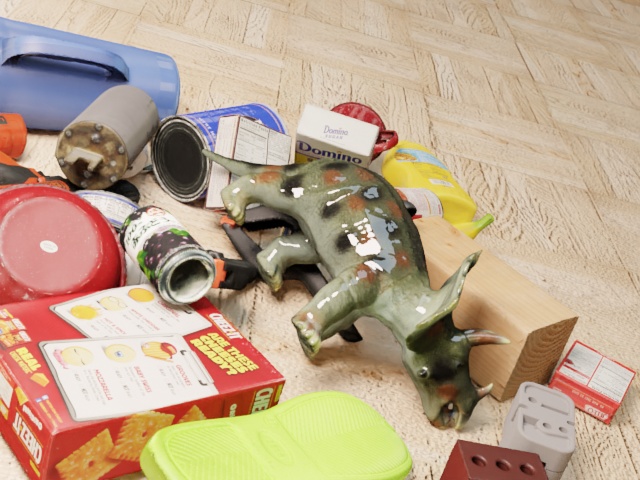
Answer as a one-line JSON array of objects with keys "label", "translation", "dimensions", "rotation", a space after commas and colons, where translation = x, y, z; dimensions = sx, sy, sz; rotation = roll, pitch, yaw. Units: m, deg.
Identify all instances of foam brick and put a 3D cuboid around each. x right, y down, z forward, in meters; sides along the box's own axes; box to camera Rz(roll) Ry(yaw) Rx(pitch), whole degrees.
[{"label": "foam brick", "translation": [0.148, 0.210, 0.908], "dimensions": [0.078, 0.051, 0.053], "rotation": [12, 28, -11]}]

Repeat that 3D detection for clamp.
[{"label": "clamp", "translation": [-0.103, 0.029, 1.058], "dimensions": [0.120, 0.039, 0.172], "rotation": [7, 5, -20]}, {"label": "clamp", "translation": [-0.008, 0.001, 1.146], "dimensions": [0.210, 0.164, 0.036], "rotation": [23, -18, 26]}]

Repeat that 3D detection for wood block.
[{"label": "wood block", "translation": [0.157, 0.067, 1.137], "dimensions": [0.090, 0.091, 0.206], "rotation": [-11, 39, -43]}]

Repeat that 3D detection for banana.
[{"label": "banana", "translation": [0.117, 0.004, 1.256], "dimensions": [0.197, 0.070, 0.037], "rotation": [-15, 55, -36]}]

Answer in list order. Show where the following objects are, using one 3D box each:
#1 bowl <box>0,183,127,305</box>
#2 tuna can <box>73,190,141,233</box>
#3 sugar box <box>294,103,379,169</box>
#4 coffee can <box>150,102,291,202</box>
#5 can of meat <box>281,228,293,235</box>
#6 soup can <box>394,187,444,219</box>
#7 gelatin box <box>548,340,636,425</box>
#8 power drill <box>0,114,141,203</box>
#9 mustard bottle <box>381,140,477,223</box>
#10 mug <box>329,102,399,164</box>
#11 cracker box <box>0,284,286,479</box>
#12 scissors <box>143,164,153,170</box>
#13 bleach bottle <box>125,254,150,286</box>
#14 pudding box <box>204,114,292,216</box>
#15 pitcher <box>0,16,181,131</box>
[{"label": "bowl", "translation": [-0.244, 0.014, 0.948], "dimensions": [0.162, 0.055, 0.162], "rotation": [10, 65, -22]}, {"label": "tuna can", "translation": [-0.218, -0.015, 1.074], "dimensions": [0.086, 0.086, 0.033], "rotation": [13, 63, -8]}, {"label": "sugar box", "translation": [0.016, -0.101, 1.304], "dimensions": [0.093, 0.048, 0.176], "rotation": [19, -14, 4]}, {"label": "coffee can", "translation": [-0.118, -0.108, 1.286], "dimensions": [0.103, 0.103, 0.140], "rotation": [34, 32, 29]}, {"label": "can of meat", "translation": [-0.002, -0.032, 1.235], "dimensions": [0.057, 0.084, 0.102], "rotation": [24, 28, 13]}, {"label": "soup can", "translation": [0.096, -0.032, 1.293], "dimensions": [0.069, 0.068, 0.102], "rotation": [36, 22, 32]}, {"label": "gelatin box", "translation": [0.287, 0.150, 1.127], "dimensions": [0.073, 0.030, 0.089], "rotation": [28, 29, 17]}, {"label": "power drill", "translation": [-0.312, -0.074, 1.160], "dimensions": [0.184, 0.057, 0.188], "rotation": [-8, 35, -47]}, {"label": "mustard bottle", "translation": [0.134, -0.083, 1.437], "dimensions": [0.096, 0.058, 0.192], "rotation": [7, 29, -21]}, {"label": "mug", "translation": [0.047, -0.128, 1.428], "dimensions": [0.117, 0.093, 0.081], "rotation": [0, 28, 19]}, {"label": "cracker box", "translation": [-0.163, 0.114, 0.883], "dimensions": [0.213, 0.072, 0.164], "rotation": [-7, 35, -40]}, {"label": "scissors", "translation": [-0.141, -0.106, 1.365], "dimensions": [0.096, 0.016, 0.201], "rotation": [22, 28, 8]}, {"label": "bleach bottle", "translation": [-0.275, 0.018, 1.007], "dimensions": [0.250, 0.068, 0.102], "rotation": [14, 32, -13]}, {"label": "pudding box", "translation": [-0.081, -0.078, 1.219], "dimensions": [0.039, 0.113, 0.089], "rotation": [-3, -15, 43]}, {"label": "pitcher", "translation": [-0.296, -0.195, 1.309], "dimensions": [0.242, 0.145, 0.149], "rotation": [4, 30, -30]}]
